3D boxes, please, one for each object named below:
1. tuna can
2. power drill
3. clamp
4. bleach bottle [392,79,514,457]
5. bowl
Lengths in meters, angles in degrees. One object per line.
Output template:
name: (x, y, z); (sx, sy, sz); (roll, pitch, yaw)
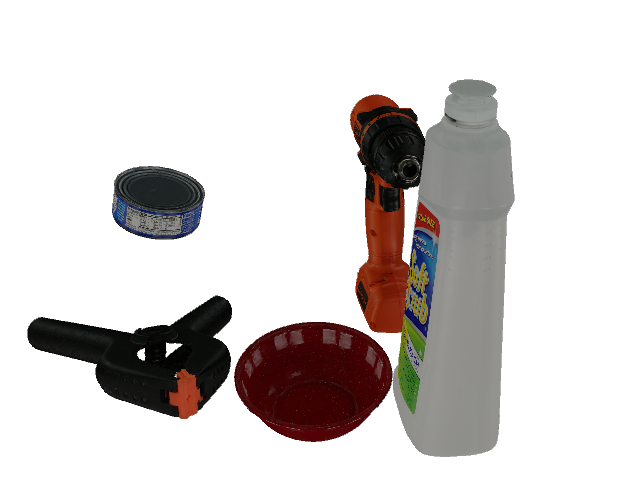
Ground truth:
tuna can: (-0.154, -0.036, 1.014); (0.086, 0.034, 0.086); (9, 30, -6)
power drill: (0.062, -0.020, 0.910); (0.057, 0.188, 0.184); (-3, 20, -3)
clamp: (-0.114, 0.080, 0.789); (0.164, 0.036, 0.210); (-9, 14, -26)
bleach bottle: (0.088, 0.015, 0.694); (0.068, 0.251, 0.102); (-3, 30, -5)
bowl: (-0.006, 0.155, 1.099); (0.162, 0.055, 0.162); (-2, 35, 1)
